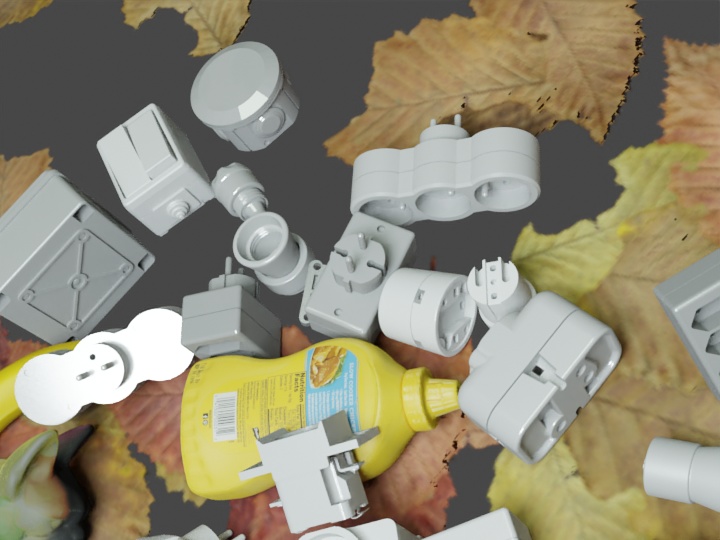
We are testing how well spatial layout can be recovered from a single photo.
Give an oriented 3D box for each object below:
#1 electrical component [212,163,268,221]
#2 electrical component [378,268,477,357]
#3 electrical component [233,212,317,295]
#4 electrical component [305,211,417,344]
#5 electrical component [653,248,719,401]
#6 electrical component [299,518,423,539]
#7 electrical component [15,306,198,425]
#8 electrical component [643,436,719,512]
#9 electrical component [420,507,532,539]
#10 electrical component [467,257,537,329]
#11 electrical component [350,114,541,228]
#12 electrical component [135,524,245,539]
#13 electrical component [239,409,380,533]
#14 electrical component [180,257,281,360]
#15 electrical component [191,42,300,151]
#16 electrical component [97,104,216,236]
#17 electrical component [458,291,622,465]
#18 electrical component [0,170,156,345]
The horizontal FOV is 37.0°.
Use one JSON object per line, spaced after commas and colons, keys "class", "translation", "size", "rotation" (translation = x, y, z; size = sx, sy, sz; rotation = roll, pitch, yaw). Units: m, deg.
{"class": "electrical component", "translation": [-0.089, -0.055, 0.841], "size": [0.035, 0.035, 0.061], "rotation": [-42, 57, 0]}
{"class": "electrical component", "translation": [0.045, 0.027, 0.724], "size": [0.047, 0.055, 0.055], "rotation": [12, 70, 34]}
{"class": "electrical component", "translation": [-0.061, -0.011, 0.792], "size": [0.045, 0.055, 0.045], "rotation": [-11, 60, 20]}
{"class": "electrical component", "translation": [0.000, 0.000, 0.736], "size": [0.047, 0.075, 0.083], "rotation": [22, 69, 15]}
{"class": "electrical component", "translation": [0.211, 0.031, 0.636], "size": [0.047, 0.083, 0.075], "rotation": [-32, 17, 7]}
{"class": "electrical component", "translation": [-0.002, 0.233, 0.632], "size": [0.089, 0.061, 0.150], "rotation": [-19, 58, 16]}
{"class": "electrical component", "translation": [-0.185, 0.071, 0.780], "size": [0.138, 0.074, 0.052], "rotation": [-22, 91, 2]}
{"class": "electrical component", "translation": [0.196, 0.117, 0.613], "size": [0.065, 0.044, 0.044], "rotation": [6, 67, 33]}
{"class": "electrical component", "translation": [0.074, 0.190, 0.628], "size": [0.066, 0.047, 0.076], "rotation": [-25, 57, 12]}
{"class": "electrical component", "translation": [0.094, 0.017, 0.710], "size": [0.040, 0.046, 0.040], "rotation": [-11, 60, 20]}
{"class": "electrical component", "translation": [0.061, -0.079, 0.772], "size": [0.138, 0.052, 0.073], "rotation": [-8, 61, 22]}
{"class": "electrical component", "translation": [-0.112, 0.194, 0.709], "size": [0.079, 0.043, 0.077], "rotation": [-28, 13, -32]}
{"class": "electrical component", "translation": [-0.027, 0.125, 0.662], "size": [0.081, 0.042, 0.063], "rotation": [-19, 87, 19]}
{"class": "electrical component", "translation": [-0.092, 0.028, 0.780], "size": [0.047, 0.065, 0.076], "rotation": [-12, 59, 19]}
{"class": "electrical component", "translation": [-0.093, -0.141, 0.878], "size": [0.080, 0.051, 0.080], "rotation": [-11, 60, 20]}
{"class": "electrical component", "translation": [-0.166, -0.079, 0.874], "size": [0.062, 0.061, 0.096], "rotation": [-35, 55, 5]}
{"class": "electrical component", "translation": [0.109, 0.064, 0.673], "size": [0.059, 0.053, 0.095], "rotation": [36, 83, 35]}
{"class": "electrical component", "translation": [-0.234, -0.005, 0.840], "size": [0.108, 0.108, 0.056], "rotation": [-48, 57, -4]}
